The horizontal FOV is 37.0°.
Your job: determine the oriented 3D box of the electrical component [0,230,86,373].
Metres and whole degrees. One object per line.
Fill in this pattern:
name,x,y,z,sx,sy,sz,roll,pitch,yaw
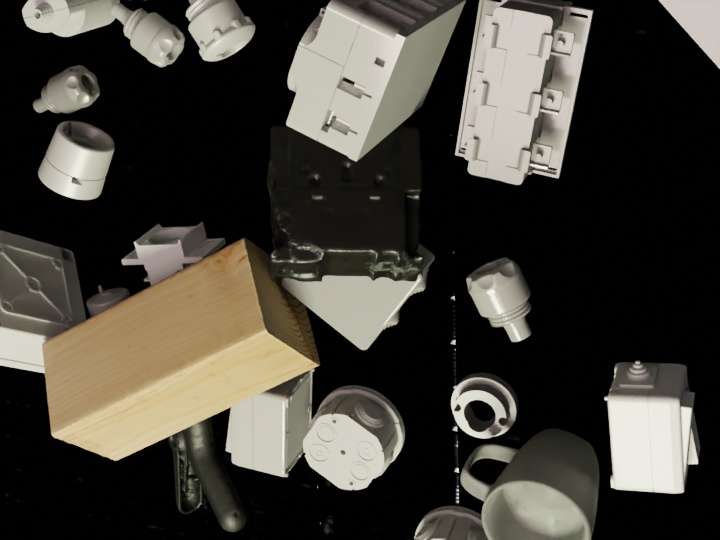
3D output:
electrical component,-0.301,0.027,0.939,0.056,0.109,0.108,-37,56,27

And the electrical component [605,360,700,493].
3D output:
electrical component,0.223,0.112,0.813,0.061,0.061,0.096,0,111,22

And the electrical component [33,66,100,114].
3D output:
electrical component,-0.252,-0.148,0.910,0.061,0.035,0.035,-17,104,29

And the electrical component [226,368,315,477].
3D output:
electrical component,-0.080,0.133,0.944,0.061,0.061,0.096,10,115,18

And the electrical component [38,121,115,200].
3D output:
electrical component,-0.240,-0.094,0.917,0.055,0.055,0.047,31,116,7

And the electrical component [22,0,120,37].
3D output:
electrical component,-0.230,-0.207,0.848,0.043,0.081,0.043,8,114,19

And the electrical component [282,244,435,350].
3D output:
electrical component,0.000,0.000,0.862,0.100,0.048,0.099,38,120,3

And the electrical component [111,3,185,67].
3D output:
electrical component,-0.172,-0.191,0.859,0.061,0.035,0.035,37,120,6

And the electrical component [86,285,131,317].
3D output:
electrical component,-0.221,0.052,0.978,0.040,0.040,0.078,-5,110,24

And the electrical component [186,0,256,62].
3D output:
electrical component,-0.114,-0.196,0.829,0.048,0.048,0.062,-32,91,30

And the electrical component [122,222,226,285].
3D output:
electrical component,-0.158,-0.004,0.929,0.081,0.042,0.063,-1,115,23

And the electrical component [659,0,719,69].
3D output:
electrical component,0.262,-0.177,0.675,0.186,0.060,0.105,47,120,-3

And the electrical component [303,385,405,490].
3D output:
electrical component,-0.006,0.144,0.925,0.080,0.051,0.080,8,114,19

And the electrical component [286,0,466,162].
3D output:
electrical component,0.010,-0.146,0.737,0.062,0.150,0.089,27,119,8

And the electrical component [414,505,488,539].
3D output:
electrical component,0.082,0.250,0.935,0.080,0.051,0.080,8,114,19

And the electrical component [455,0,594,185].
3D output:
electrical component,0.111,-0.127,0.756,0.079,0.063,0.121,15,116,16

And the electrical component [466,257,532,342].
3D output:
electrical component,0.112,0.025,0.831,0.043,0.043,0.062,-20,104,28
